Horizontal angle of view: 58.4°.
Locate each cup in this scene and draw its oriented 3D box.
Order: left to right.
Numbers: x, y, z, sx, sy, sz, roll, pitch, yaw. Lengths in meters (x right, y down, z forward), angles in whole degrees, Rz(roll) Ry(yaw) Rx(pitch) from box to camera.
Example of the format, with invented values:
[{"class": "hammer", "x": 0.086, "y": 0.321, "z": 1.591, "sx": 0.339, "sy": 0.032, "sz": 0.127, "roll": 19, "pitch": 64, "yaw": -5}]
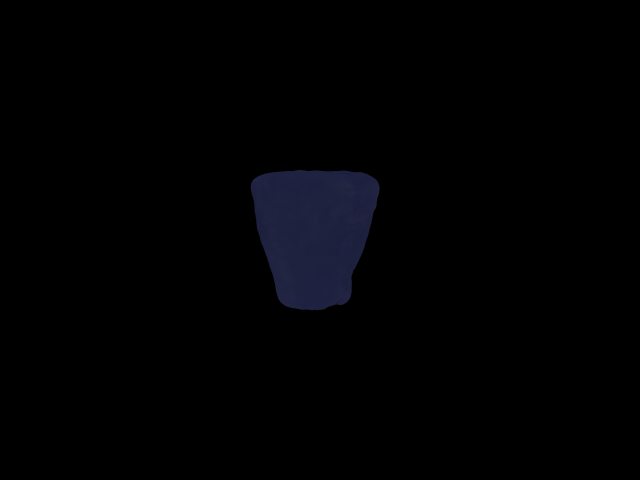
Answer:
[{"class": "cup", "x": 0.004, "y": 0.001, "z": 0.400, "sx": 0.092, "sy": 0.095, "sz": 0.117, "roll": 0, "pitch": 0, "yaw": -31}]
